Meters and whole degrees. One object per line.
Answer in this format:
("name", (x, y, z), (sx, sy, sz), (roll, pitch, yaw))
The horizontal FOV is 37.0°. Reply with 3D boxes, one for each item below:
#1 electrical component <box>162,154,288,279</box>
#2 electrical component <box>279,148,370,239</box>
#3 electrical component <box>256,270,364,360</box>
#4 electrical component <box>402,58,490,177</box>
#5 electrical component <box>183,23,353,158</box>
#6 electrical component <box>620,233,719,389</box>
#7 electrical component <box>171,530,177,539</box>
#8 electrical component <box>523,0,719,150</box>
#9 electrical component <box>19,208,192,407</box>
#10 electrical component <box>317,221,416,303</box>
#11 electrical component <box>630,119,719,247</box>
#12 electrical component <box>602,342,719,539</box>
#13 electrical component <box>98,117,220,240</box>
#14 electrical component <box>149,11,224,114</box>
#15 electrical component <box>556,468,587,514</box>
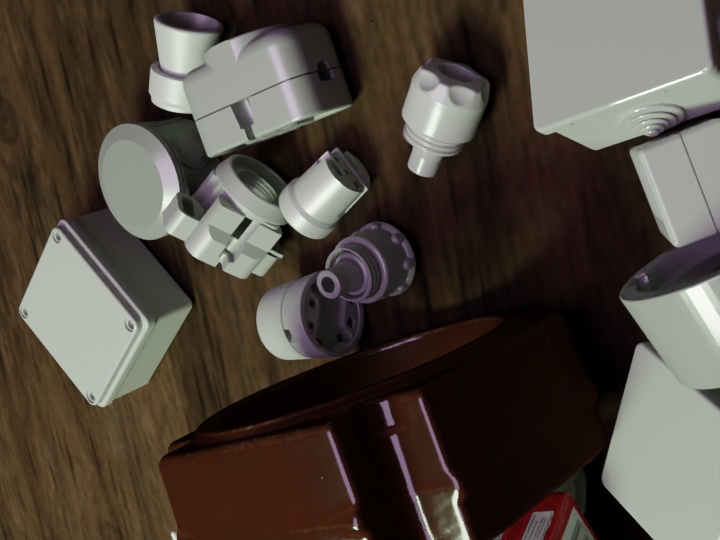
("electrical component", (-0.078, -0.037, 0.692), (0.057, 0.078, 0.058), (-49, 34, 22))
("electrical component", (-0.021, -0.048, 0.662), (0.046, 0.040, 0.040), (-42, 79, 35))
("electrical component", (-0.033, 0.031, 0.691), (0.047, 0.055, 0.055), (-13, 98, 45))
("electrical component", (0.044, -0.082, 0.594), (0.043, 0.043, 0.062), (35, 126, 24))
("electrical component", (-0.059, -0.112, 0.656), (0.095, 0.054, 0.059), (-15, 96, 38))
("electrical component", (0.179, 0.013, 0.481), (0.108, 0.108, 0.060), (-26, 95, 42))
("electrical component", (-0.120, 0.228, 0.814), (0.047, 0.083, 0.075), (-21, 93, 42))
("electrical component", (0.126, -0.110, 0.493), (0.100, 0.048, 0.099), (-16, 69, 41))
("electrical component", (-0.195, 0.028, 0.819), (0.108, 0.056, 0.108), (48, 129, 15))
("electrical component", (0.000, 0.000, 0.647), (0.048, 0.062, 0.048), (15, 115, 34))
("electrical component", (0.170, -0.048, 0.495), (0.077, 0.066, 0.047), (-21, 93, 12))
("electrical component", (0.172, 0.092, 0.530), (0.099, 0.048, 0.099), (-130, 42, -55))
("electrical component", (-0.138, -0.065, 0.741), (0.080, 0.051, 0.080), (15, 115, 34))
("electrical component", (-0.113, -0.135, 0.699), (0.045, 0.045, 0.055), (27, 122, 29))
("electrical component", (0.097, 0.127, 0.624), (0.062, 0.043, 0.043), (0, 106, 28))
